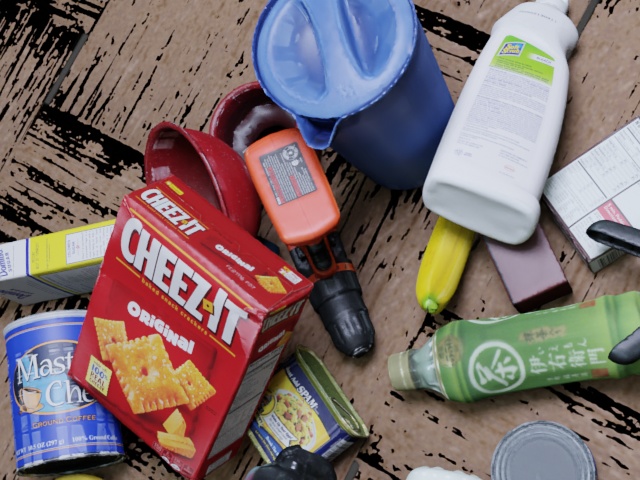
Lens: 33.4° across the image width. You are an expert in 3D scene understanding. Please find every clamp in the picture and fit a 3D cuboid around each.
[{"bbox_3d":[0.294,0.021,0.838,0.171,0.039,0.120,-17,71,7],"label":"clamp"}]

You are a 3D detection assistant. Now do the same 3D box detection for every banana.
[{"bbox_3d":[0.125,-0.008,0.954,0.037,0.070,0.197,27,64,-9],"label":"banana"}]

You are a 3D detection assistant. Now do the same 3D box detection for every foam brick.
[{"bbox_3d":[0.180,0.018,0.936,0.051,0.053,0.078,-26,70,11],"label":"foam brick"}]

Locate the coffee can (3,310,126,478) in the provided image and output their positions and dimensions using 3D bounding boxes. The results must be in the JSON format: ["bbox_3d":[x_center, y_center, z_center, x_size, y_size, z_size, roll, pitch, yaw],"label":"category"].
[{"bbox_3d":[-0.246,0.149,1.028,0.103,0.102,0.140,-16,72,15],"label":"coffee can"}]

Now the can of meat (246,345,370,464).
[{"bbox_3d":[-0.019,0.161,0.969,0.084,0.057,0.102,-40,66,9],"label":"can of meat"}]

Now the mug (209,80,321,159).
[{"bbox_3d":[-0.048,-0.108,1.035,0.093,0.081,0.117,-4,75,19],"label":"mug"}]

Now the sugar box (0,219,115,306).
[{"bbox_3d":[-0.245,0.022,1.066,0.176,0.093,0.048,-9,72,17],"label":"sugar box"}]

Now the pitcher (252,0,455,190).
[{"bbox_3d":[0.049,-0.137,0.920,0.149,0.242,0.145,-38,67,7],"label":"pitcher"}]

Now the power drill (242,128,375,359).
[{"bbox_3d":[-0.006,0.001,0.936,0.057,0.187,0.184,-24,66,-3],"label":"power drill"}]

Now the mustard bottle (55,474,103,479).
[{"bbox_3d":[-0.219,0.276,1.009,0.192,0.058,0.096,19,84,23],"label":"mustard bottle"}]

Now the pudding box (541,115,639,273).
[{"bbox_3d":[0.259,-0.040,0.932,0.113,0.039,0.090,-34,66,6],"label":"pudding box"}]

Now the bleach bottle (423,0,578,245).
[{"bbox_3d":[0.177,-0.122,0.939,0.102,0.068,0.250,23,62,8],"label":"bleach bottle"}]

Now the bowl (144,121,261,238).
[{"bbox_3d":[-0.100,-0.035,0.971,0.055,0.162,0.162,-20,64,-29],"label":"bowl"}]

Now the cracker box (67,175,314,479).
[{"bbox_3d":[-0.119,0.080,0.914,0.164,0.072,0.214,37,126,18],"label":"cracker box"}]

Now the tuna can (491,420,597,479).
[{"bbox_3d":[0.189,0.196,0.897,0.086,0.033,0.086,-5,75,18],"label":"tuna can"}]
